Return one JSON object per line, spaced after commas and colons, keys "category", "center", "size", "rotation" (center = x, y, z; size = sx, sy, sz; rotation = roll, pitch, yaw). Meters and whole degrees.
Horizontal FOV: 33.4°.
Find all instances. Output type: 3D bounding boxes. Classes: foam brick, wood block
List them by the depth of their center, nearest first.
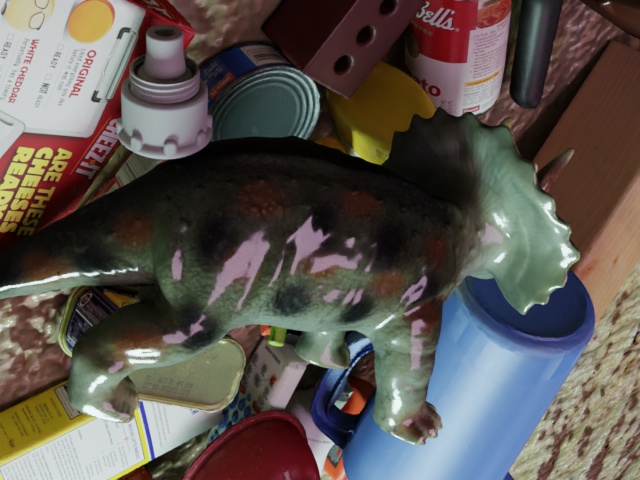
{"category": "foam brick", "center": [0.014, -0.137, 0.649], "size": [0.052, 0.051, 0.078], "rotation": [20, 114, -50]}
{"category": "wood block", "center": [0.229, -0.043, 0.866], "size": [0.206, 0.091, 0.090], "rotation": [-57, 142, 1]}

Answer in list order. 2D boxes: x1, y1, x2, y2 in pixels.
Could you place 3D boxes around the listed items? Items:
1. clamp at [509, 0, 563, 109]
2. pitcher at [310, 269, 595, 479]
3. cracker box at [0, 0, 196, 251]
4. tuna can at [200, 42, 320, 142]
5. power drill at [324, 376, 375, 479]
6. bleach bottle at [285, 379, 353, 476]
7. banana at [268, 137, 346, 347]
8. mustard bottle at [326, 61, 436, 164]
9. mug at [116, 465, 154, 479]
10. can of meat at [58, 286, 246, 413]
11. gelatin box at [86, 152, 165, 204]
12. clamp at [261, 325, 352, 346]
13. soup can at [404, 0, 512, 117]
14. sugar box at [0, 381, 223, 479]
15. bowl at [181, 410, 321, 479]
{"category": "clamp", "center": [0.172, -0.202, 0.732], "size": [0.164, 0.036, 0.209], "rotation": [-44, 144, -4]}
{"category": "pitcher", "center": [0.102, 0.112, 0.824], "size": [0.149, 0.145, 0.243], "rotation": [-12, 143, -30]}
{"category": "cracker box", "center": [-0.191, -0.086, 0.505], "size": [0.213, 0.072, 0.164], "rotation": [18, 116, -50]}
{"category": "tuna can", "center": [-0.044, -0.080, 0.670], "size": [0.086, 0.034, 0.086], "rotation": [-24, 141, -21]}
{"category": "power drill", "center": [0.092, 0.156, 1.020], "size": [0.187, 0.057, 0.185], "rotation": [-3, 127, -38]}
{"category": "bleach bottle", "center": [-0.046, 0.224, 0.965], "size": [0.102, 0.068, 0.251], "rotation": [15, 115, -49]}
{"category": "banana", "center": [-0.006, -0.010, 0.751], "size": [0.037, 0.069, 0.198], "rotation": [5, 135, -8]}
{"category": "mustard bottle", "center": [0.057, -0.033, 0.756], "size": [0.058, 0.096, 0.191], "rotation": [-33, 143, -12]}
{"category": "mug", "center": [-0.163, 0.219, 0.847], "size": [0.081, 0.093, 0.117], "rotation": [-36, 108, -15]}
{"category": "can of meat", "center": [-0.109, 0.070, 0.704], "size": [0.101, 0.084, 0.057], "rotation": [15, 96, -33]}
{"category": "gelatin box", "center": [-0.107, -0.018, 0.683], "size": [0.089, 0.030, 0.073], "rotation": [-46, 144, 13]}
{"category": "clamp", "center": [0.037, 0.056, 0.850], "size": [0.171, 0.039, 0.120], "rotation": [4, 142, -33]}
{"category": "soup can", "center": [0.090, -0.137, 0.701], "size": [0.068, 0.069, 0.102], "rotation": [-25, 142, -20]}
{"category": "sugar box", "center": [-0.159, 0.136, 0.788], "size": [0.176, 0.048, 0.093], "rotation": [-27, 142, -23]}
{"category": "bowl", "center": [-0.050, 0.218, 0.845], "size": [0.161, 0.055, 0.162], "rotation": [-29, 134, -36]}
